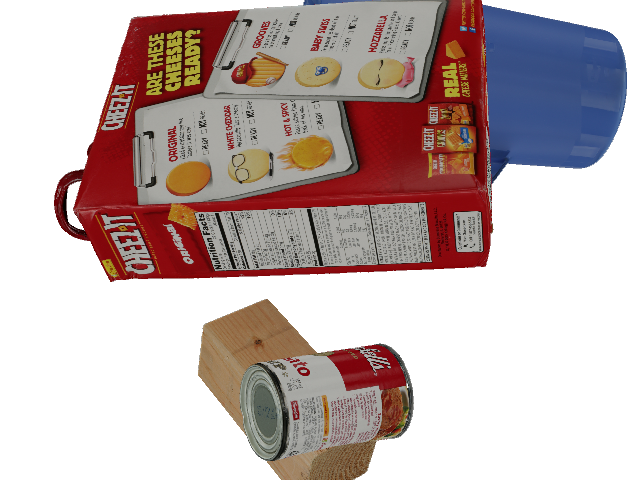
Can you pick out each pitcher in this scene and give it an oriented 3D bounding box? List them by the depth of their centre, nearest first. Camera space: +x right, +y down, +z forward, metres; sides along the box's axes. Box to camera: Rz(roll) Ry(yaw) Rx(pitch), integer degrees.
[{"bbox_3d":[0.098,-0.110,0.804,0.242,0.149,0.145,6,33,-9],"label":"pitcher"}]

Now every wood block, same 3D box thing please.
[{"bbox_3d":[-0.038,0.171,1.158,0.090,0.090,0.206,-21,50,-31],"label":"wood block"}]

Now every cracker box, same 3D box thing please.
[{"bbox_3d":[-0.012,-0.059,0.605,0.214,0.164,0.072,-3,-42,10],"label":"cracker box"}]

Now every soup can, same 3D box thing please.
[{"bbox_3d":[0.003,0.111,0.737,0.102,0.068,0.069,-5,2,-29],"label":"soup can"}]

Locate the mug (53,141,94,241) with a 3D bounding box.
[{"bbox_3d":[-0.137,-0.027,0.789,0.117,0.081,0.093,-6,27,-23],"label":"mug"}]
